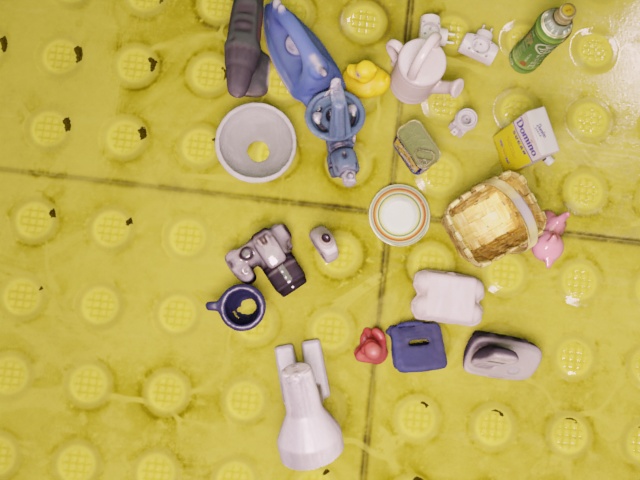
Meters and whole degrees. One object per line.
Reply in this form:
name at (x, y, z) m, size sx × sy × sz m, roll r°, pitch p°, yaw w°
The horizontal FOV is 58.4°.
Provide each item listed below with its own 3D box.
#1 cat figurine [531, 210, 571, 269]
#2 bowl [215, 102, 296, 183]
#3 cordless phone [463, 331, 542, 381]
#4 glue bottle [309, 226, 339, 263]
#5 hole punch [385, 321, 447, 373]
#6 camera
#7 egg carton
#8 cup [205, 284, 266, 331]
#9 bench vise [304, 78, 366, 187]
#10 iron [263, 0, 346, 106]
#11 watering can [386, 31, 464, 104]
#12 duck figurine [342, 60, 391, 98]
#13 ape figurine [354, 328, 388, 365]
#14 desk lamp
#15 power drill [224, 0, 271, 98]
cat figurine at (0.471, -0.005, 1.173) m, size 0.067 × 0.117 × 0.128 m, roll 34°, pitch 85°, yaw 2°
bowl at (-0.131, -0.195, 1.191) m, size 0.167 × 0.074 × 0.167 m, roll 0°, pitch 85°, yaw -2°
cordless phone at (0.368, 0.232, 1.113) m, size 0.147 × 0.185 × 0.094 m, roll 6°, pitch 84°, yaw -1°
glue bottle at (0.010, 0.004, 1.128) m, size 0.037 × 0.173 × 0.078 m, roll -31°, pitch 86°, yaw -4°
hole punch at (0.194, 0.215, 1.156) m, size 0.108 × 0.091 × 0.101 m, roll -5°, pitch 85°, yaw -2°
camera at (-0.100, 0.053, 1.156) m, size 0.143 × 0.101 × 0.137 m, roll -33°, pitch 86°, yaw -4°
egg carton at (0.262, 0.118, 1.178) m, size 0.150 × 0.069 × 0.107 m, roll 7°, pitch 84°, yaw -1°
cup at (-0.165, 0.135, 1.149) m, size 0.117 × 0.095 × 0.092 m, roll 2°, pitch 85°, yaw -2°
bench vise at (0.049, -0.220, 1.127) m, size 0.121 × 0.219 × 0.207 m, roll -30°, pitch 86°, yaw -4°
iron at (-0.050, -0.410, 1.180) m, size 0.118 × 0.141 × 0.258 m, roll -32°, pitch 86°, yaw -4°
watering can at (0.211, -0.352, 1.158) m, size 0.173 × 0.194 × 0.101 m, roll 16°, pitch 84°, yaw 0°
duck figurine at (0.100, -0.348, 1.208) m, size 0.104 × 0.086 × 0.077 m, roll 8°, pitch 84°, yaw -1°
ape figurine at (0.105, 0.219, 1.152) m, size 0.078 × 0.092 × 0.076 m, roll -32°, pitch 86°, yaw -4°
desk lamp at (-0.032, 0.303, 1.078) m, size 0.118 × 0.213 × 0.203 m, roll -11°, pitch 85°, yaw -3°
power drill at (-0.144, -0.364, 1.139) m, size 0.075 × 0.208 × 0.230 m, roll 3°, pitch 84°, yaw -1°
